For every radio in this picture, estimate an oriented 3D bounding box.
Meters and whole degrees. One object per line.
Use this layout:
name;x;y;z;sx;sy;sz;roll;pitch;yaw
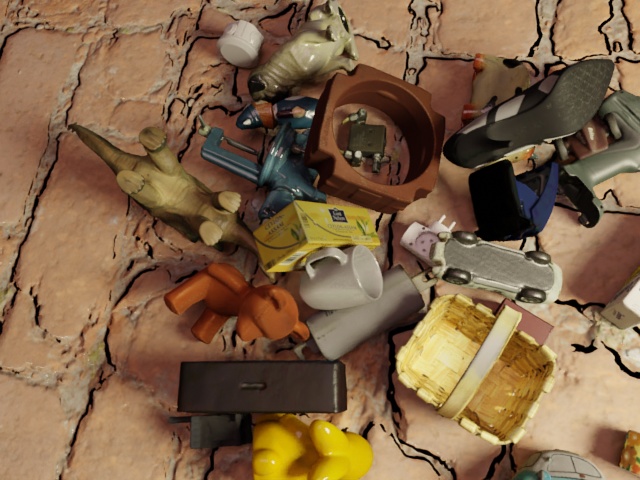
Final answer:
radio;-0.075;0.212;0.776;0.230;0.131;0.073;-1;74;10

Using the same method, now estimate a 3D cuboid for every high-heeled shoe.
high-heeled shoe;0.299;-0.183;0.787;0.249;0.145;0.086;-34;106;-13

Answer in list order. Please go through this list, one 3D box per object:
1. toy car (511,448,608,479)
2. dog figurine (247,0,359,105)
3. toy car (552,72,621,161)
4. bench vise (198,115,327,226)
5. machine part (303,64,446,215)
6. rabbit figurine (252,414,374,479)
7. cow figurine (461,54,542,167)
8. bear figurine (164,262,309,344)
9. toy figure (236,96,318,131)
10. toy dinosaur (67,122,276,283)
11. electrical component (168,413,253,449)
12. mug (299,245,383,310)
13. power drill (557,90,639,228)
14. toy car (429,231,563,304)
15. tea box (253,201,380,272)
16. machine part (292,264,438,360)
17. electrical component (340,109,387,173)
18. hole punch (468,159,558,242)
toy car;0.313;0.323;0.690;0.162;0.109;0.103;4;56;2
dog figurine;-0.040;-0.334;0.961;0.191;0.121;0.172;-15;37;23
toy car;0.382;-0.197;0.813;0.089;0.053;0.202;-20;40;25
bench vise;-0.096;-0.113;0.874;0.241;0.129;0.223;25;71;-1
machine part;0.085;-0.153;0.841;0.201;0.087;0.201;17;74;-15
rabbit figurine;-0.007;0.293;0.744;0.173;0.162;0.122;5;61;-6
cow figurine;0.293;-0.199;0.862;0.127;0.085;0.195;9;74;19
bear figurine;-0.120;0.110;0.799;0.132;0.120;0.196;-44;42;-18
toy figure;-0.070;-0.217;0.932;0.154;0.064;0.058;-4;68;-6
toy dinosaur;-0.249;-0.080;0.856;0.471;0.198;0.105;39;75;8
electrical component;-0.166;0.284;0.801;0.119;0.074;0.048;-6;72;4
mug;0.018;0.055;0.759;0.107;0.109;0.081;-23;48;29
power drill;0.470;-0.105;0.801;0.207;0.086;0.232;-35;69;3
toy car;0.257;0.041;0.787;0.202;0.056;0.073;15;76;-4
tea box;-0.002;-0.002;0.796;0.098;0.169;0.068;-33;69;33
machine part;0.067;0.109;0.810;0.243;0.079;0.079;-29;71;1
electrical component;0.072;-0.168;0.909;0.078;0.045;0.102;10;75;14
hole punch;0.290;-0.056;0.797;0.092;0.142;0.115;-6;86;-18
